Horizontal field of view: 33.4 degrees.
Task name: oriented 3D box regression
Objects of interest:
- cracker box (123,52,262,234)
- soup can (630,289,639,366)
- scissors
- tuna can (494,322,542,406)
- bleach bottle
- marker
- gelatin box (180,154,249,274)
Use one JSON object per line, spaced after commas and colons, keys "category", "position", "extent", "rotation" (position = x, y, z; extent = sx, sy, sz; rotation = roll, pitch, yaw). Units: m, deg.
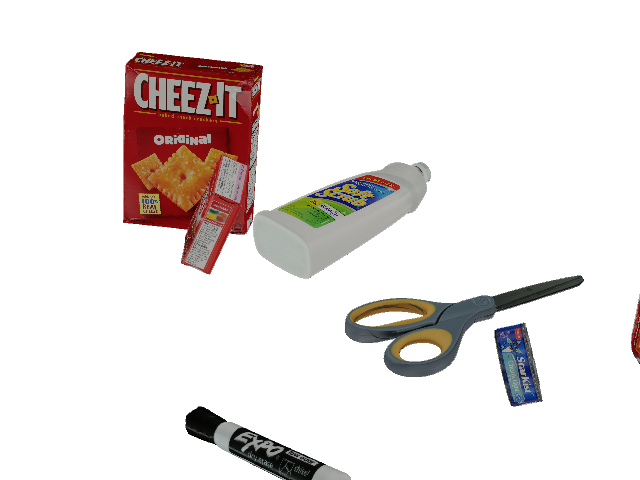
{"category": "cracker box", "position": [-0.164, -0.120, 1.358], "extent": [0.164, 0.214, 0.072], "rotation": [7, 23, 4]}
{"category": "soup can", "position": [0.191, 0.015, 0.510], "extent": [0.068, 0.102, 0.068], "rotation": [2, 28, -1]}
{"category": "scissors", "position": [0.120, 0.062, 0.800], "extent": [0.201, 0.016, 0.096], "rotation": [-6, 31, -9]}
{"category": "tuna can", "position": [0.210, 0.132, 1.134], "extent": [0.034, 0.086, 0.086], "rotation": [-13, -3, 11]}
{"category": "bleach bottle", "position": [0.041, -0.042, 1.332], "extent": [0.103, 0.068, 0.250], "rotation": [29, 44, 36]}
{"category": "marker", "position": [-0.034, 0.123, 0.621], "extent": [0.121, 0.020, 0.020], "rotation": [16, 10, 38]}
{"category": "gelatin box", "position": [-0.091, -0.025, 0.925], "extent": [0.030, 0.073, 0.089], "rotation": [22, 26, -11]}
